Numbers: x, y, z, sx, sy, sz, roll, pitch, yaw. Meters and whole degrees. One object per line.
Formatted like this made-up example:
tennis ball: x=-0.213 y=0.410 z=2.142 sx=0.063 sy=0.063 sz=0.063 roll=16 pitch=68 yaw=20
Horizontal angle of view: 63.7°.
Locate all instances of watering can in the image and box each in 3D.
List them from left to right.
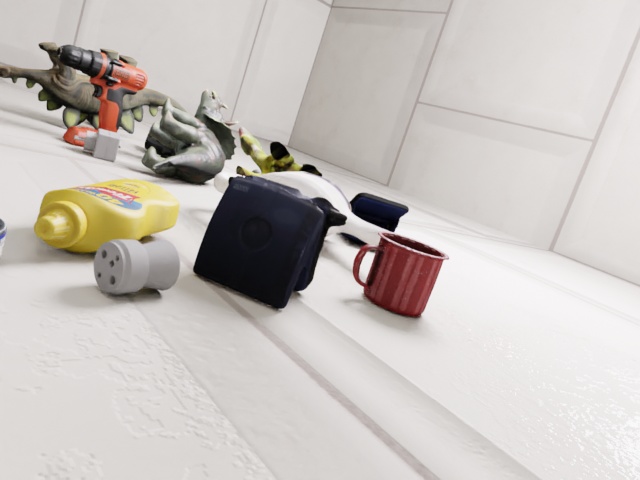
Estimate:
watering can: x=0.003 y=-0.041 z=0.823 sx=0.348 sy=0.103 sz=0.225 roll=20 pitch=10 yaw=10

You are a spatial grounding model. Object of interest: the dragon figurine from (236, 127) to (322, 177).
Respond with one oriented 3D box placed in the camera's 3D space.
dragon figurine: x=-0.042 y=-0.132 z=1.186 sx=0.412 sy=0.121 sz=0.244 roll=37 pitch=12 yaw=6
